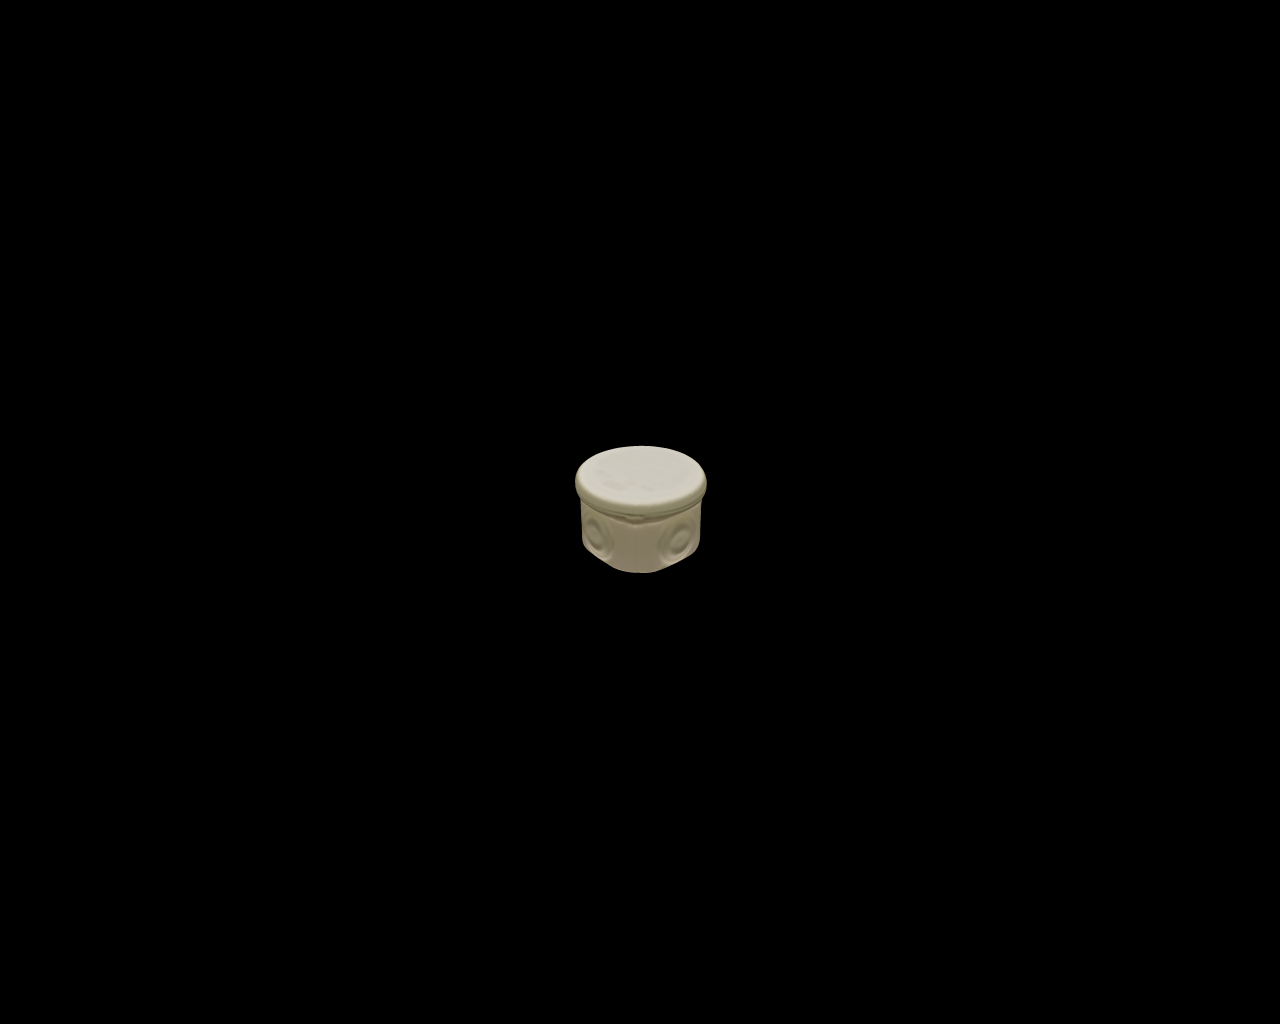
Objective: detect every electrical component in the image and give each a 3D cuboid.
[{"bbox_3d":[0.001,-0.003,0.650,0.080,0.050,0.080,0,30,0],"label":"electrical component"}]
